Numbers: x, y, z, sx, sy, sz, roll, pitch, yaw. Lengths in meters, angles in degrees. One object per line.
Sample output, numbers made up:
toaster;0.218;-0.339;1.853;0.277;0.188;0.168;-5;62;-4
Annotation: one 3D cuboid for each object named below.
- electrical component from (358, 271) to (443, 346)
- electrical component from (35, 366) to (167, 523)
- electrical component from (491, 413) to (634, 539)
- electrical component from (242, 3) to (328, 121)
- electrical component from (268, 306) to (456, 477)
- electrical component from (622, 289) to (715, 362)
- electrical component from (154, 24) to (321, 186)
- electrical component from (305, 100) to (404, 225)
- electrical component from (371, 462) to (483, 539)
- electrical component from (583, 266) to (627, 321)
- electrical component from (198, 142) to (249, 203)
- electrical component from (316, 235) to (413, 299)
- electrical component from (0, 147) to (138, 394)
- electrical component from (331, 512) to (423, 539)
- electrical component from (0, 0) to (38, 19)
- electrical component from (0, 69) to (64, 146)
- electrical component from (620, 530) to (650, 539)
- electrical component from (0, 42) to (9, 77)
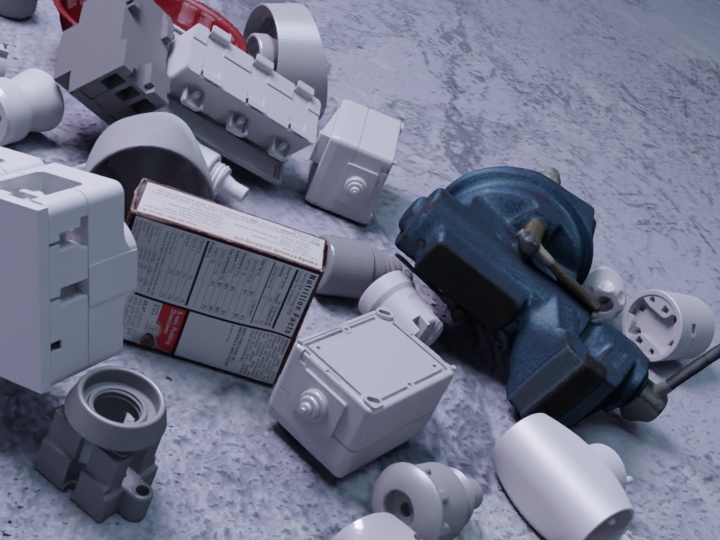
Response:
electrical component;0.028;0.030;0.713;0.040;0.040;0.046;-11;52;-45
electrical component;-0.120;0.079;0.510;0.066;0.055;0.048;35;31;17
electrical component;0.130;0.124;0.635;0.079;0.043;0.077;-4;41;-40
electrical component;-0.063;-0.178;0.919;0.064;0.099;0.099;-1;38;-27
electrical component;-0.004;0.071;0.601;0.062;0.061;0.096;40;33;24
electrical component;0.240;0.044;0.832;0.047;0.055;0.055;4;36;-38
electrical component;-0.093;-0.126;0.796;0.121;0.063;0.078;28;56;-36
electrical component;-0.008;-0.084;0.842;0.061;0.061;0.096;22;30;-6
electrical component;0.040;0.123;0.571;0.062;0.048;0.048;0;38;-47
electrical component;0.196;0.014;0.864;0.035;0.035;0.061;25;28;1
electrical component;-0.109;-0.068;0.771;0.061;0.035;0.035;30;30;2
electrical component;0.000;0.000;0.737;0.078;0.040;0.040;9;34;-26
electrical component;-0.187;-0.012;0.527;0.150;0.089;0.062;17;24;27
electrical component;0.033;0.155;0.512;0.079;0.044;0.077;-2;40;-38
electrical component;-0.282;-0.243;0.881;0.040;0.078;0.040;13;48;-15
electrical component;-0.237;-0.110;0.733;0.045;0.045;0.055;32;31;13
electrical component;0.159;0.180;0.545;0.096;0.061;0.061;19;17;-22
electrical component;-0.281;-0.152;0.773;0.046;0.040;0.040;12;32;-33
